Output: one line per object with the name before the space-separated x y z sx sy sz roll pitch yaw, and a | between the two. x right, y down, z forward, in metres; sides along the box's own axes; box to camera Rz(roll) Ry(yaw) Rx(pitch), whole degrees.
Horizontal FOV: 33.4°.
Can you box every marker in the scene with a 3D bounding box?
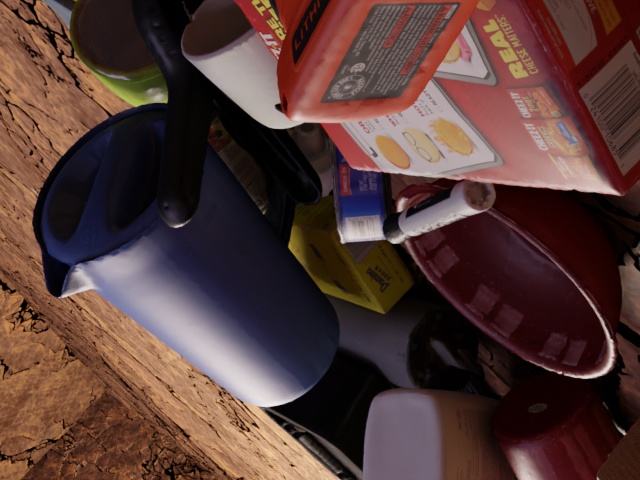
marker | 0.062 -0.015 0.592 0.020 0.020 0.121 45 162 -6

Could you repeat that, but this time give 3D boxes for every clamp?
clamp | -0.067 -0.108 0.692 0.036 0.164 0.210 -20 79 29

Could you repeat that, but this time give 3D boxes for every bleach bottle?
bleach bottle | 0.126 0.175 0.842 0.068 0.102 0.250 -5 165 34

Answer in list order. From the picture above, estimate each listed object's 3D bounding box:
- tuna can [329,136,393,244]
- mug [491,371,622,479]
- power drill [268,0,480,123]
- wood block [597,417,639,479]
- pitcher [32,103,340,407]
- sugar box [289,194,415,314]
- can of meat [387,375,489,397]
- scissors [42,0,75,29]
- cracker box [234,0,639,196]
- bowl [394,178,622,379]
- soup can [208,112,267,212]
tuna can | 0.027 -0.041 0.683 0.034 0.086 0.086 -4 149 6
mug | 0.179 0.146 0.797 0.081 0.093 0.117 59 -164 -20
power drill | -0.001 -0.151 0.383 0.188 0.057 0.185 68 151 27
wood block | 0.257 0.194 0.720 0.090 0.090 0.206 30 158 37
pitcher | -0.078 0.015 0.785 0.242 0.149 0.145 50 -158 -44
sugar box | -0.006 0.001 0.905 0.177 0.048 0.093 12 142 55
can of meat | 0.114 0.151 0.973 0.084 0.057 0.102 52 160 -20
scissors | -0.214 -0.203 0.885 0.096 0.016 0.201 14 156 45
cracker box | 0.050 -0.110 0.505 0.164 0.072 0.214 54 160 -25
bowl | 0.123 0.009 0.641 0.162 0.055 0.162 38 161 15
soup can | -0.082 -0.070 0.870 0.069 0.068 0.102 25 155 43
